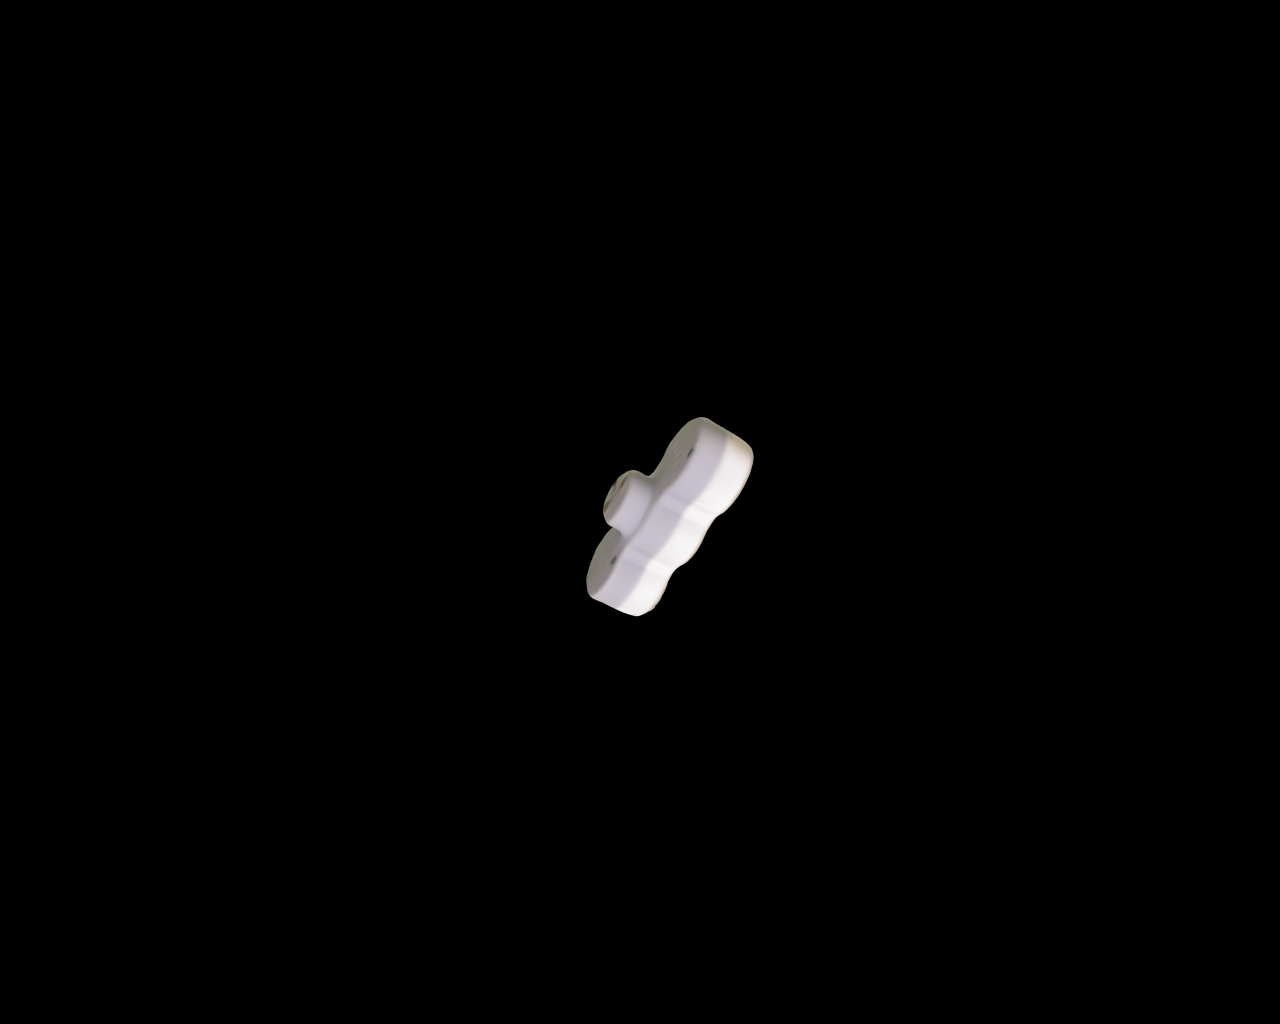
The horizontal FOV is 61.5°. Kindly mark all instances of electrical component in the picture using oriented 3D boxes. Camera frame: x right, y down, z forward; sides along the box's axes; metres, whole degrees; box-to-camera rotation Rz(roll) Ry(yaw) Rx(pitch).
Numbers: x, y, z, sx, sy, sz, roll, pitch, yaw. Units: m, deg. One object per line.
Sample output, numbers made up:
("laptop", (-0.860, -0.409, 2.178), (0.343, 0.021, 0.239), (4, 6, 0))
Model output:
("electrical component", (0.001, -0.003, 0.650), (0.074, 0.138, 0.052), (28, 28, -16))
